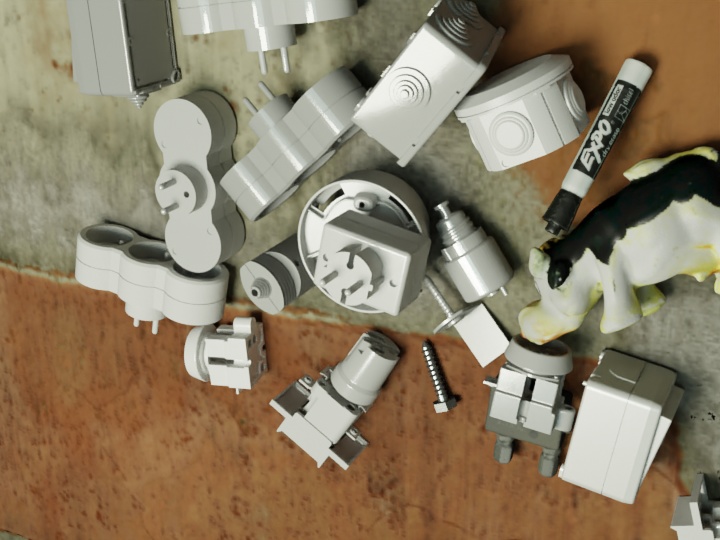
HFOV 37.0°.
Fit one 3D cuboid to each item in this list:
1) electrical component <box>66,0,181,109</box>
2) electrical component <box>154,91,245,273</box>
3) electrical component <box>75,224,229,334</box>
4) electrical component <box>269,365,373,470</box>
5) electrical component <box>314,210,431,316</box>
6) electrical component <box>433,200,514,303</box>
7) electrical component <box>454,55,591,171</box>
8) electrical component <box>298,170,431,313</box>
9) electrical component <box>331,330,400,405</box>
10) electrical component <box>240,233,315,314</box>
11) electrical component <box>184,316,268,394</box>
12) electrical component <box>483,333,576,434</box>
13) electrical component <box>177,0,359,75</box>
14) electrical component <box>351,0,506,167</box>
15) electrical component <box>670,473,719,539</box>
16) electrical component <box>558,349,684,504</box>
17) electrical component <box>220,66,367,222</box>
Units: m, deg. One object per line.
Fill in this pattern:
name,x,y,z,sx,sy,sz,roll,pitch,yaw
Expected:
electrical component,-0.182,-0.171,0.821,0.061,0.062,0.096,5,111,25
electrical component,-0.133,-0.064,0.829,0.052,0.074,0.138,7,112,24
electrical component,-0.176,0.018,0.894,0.138,0.052,0.073,19,116,19
electrical component,-0.026,0.115,0.863,0.081,0.042,0.063,40,120,7
electrical component,0.000,0.000,0.719,0.066,0.077,0.047,21,117,19
electrical component,0.077,-0.013,0.764,0.040,0.040,0.078,-29,94,32
electrical component,0.106,-0.102,0.694,0.080,0.080,0.051,-19,105,31
electrical component,0.004,-0.023,0.779,0.099,0.064,0.099,4,111,11
electrical component,0.005,0.075,0.834,0.040,0.040,0.046,38,115,9
electrical component,-0.059,0.004,0.814,0.043,0.081,0.043,9,112,23
electrical component,-0.111,0.069,0.886,0.055,0.048,0.066,2,110,18
electrical component,0.121,0.077,0.752,0.066,0.048,0.055,16,109,17
electrical component,-0.065,-0.176,0.766,0.138,0.052,0.073,1,109,26
electrical component,0.044,-0.127,0.705,0.048,0.099,0.099,38,121,-6
electrical component,0.255,0.187,0.750,0.064,0.042,0.081,-8,106,27
electrical component,0.182,0.115,0.748,0.061,0.062,0.096,18,116,20
electrical component,-0.056,-0.104,0.789,0.138,0.052,0.073,-40,88,32
